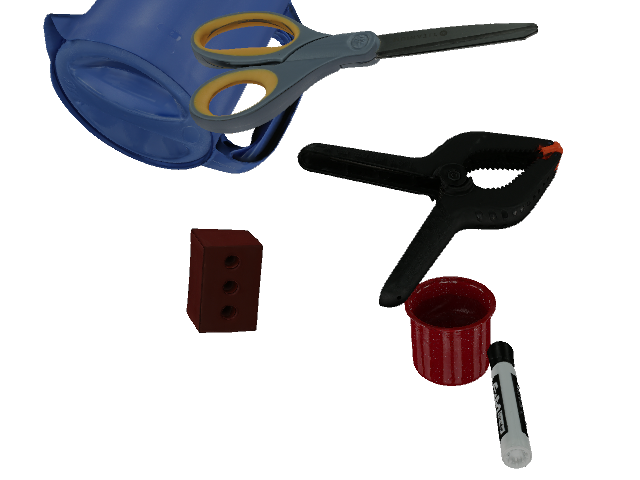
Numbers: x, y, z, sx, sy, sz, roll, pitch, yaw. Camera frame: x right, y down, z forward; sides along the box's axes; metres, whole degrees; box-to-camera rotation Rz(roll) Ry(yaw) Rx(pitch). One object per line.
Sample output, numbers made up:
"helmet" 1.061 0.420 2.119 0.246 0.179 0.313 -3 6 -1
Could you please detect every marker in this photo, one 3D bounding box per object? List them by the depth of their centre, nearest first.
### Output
"marker" 0.126 0.107 0.720 0.020 0.020 0.121 0 29 4

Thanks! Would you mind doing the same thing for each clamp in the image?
"clamp" 0.103 -0.031 0.847 0.209 0.164 0.036 -12 -35 -13

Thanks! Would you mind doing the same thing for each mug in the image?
"mug" 0.141 0.090 1.118 0.093 0.081 0.117 12 37 25

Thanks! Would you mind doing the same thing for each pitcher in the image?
"pitcher" -0.082 -0.176 0.818 0.145 0.242 0.149 13 -32 25

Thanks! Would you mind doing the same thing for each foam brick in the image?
"foam brick" -0.083 0.033 0.911 0.053 0.078 0.051 -1 15 -19

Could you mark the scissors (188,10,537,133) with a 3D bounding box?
"scissors" 0.010 -0.093 0.593 0.202 0.096 0.016 10 -30 24
